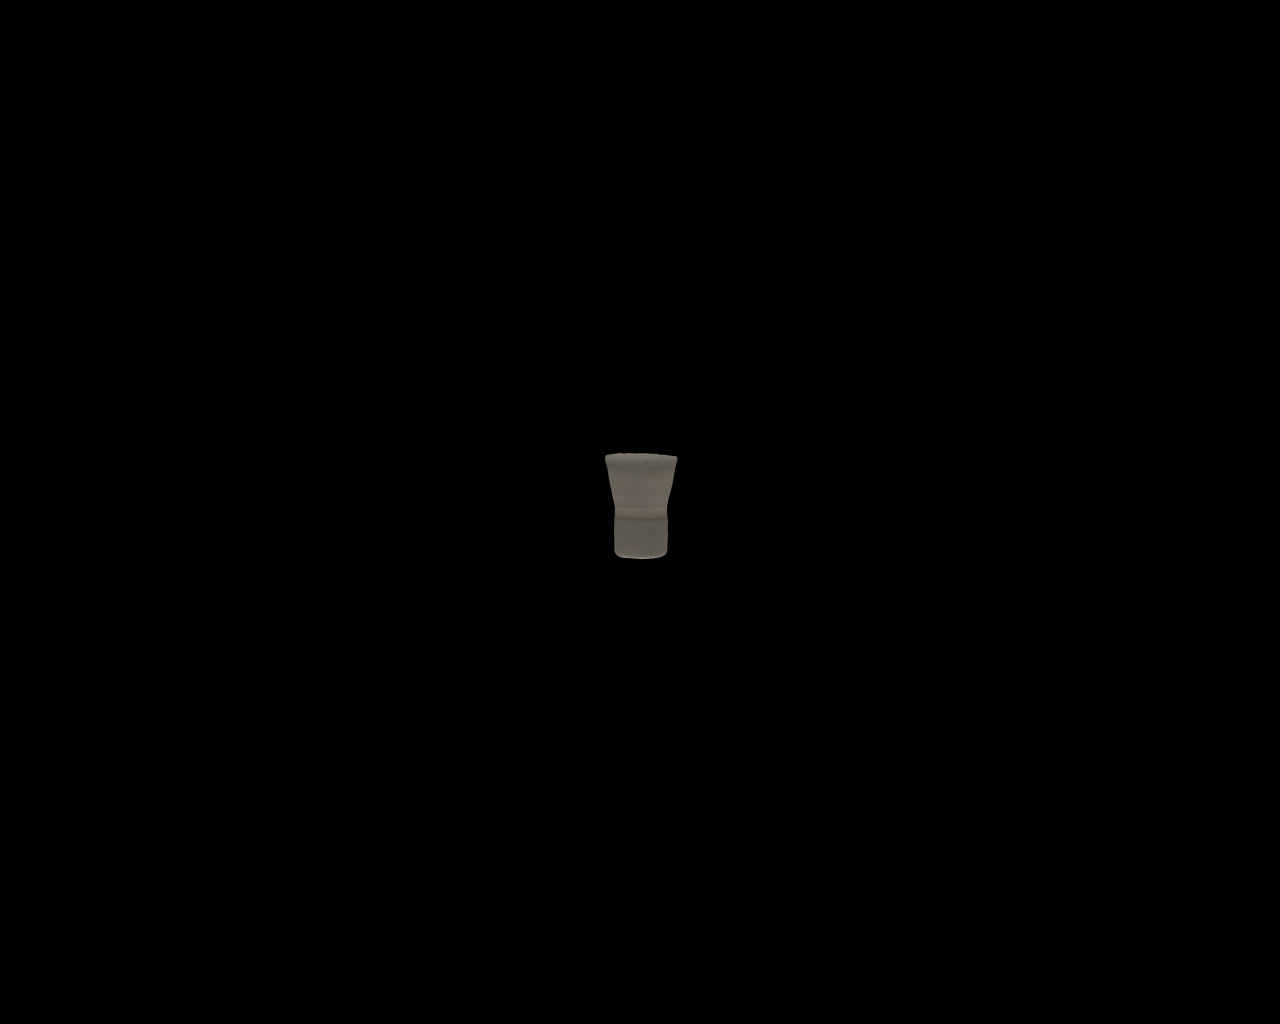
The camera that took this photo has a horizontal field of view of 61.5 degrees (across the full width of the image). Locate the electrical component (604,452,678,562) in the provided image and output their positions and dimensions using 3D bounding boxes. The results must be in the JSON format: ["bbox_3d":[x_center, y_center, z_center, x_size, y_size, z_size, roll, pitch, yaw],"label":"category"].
[{"bbox_3d":[0.001,-0.003,0.650,0.044,0.065,0.044,0,7,0],"label":"electrical component"}]
